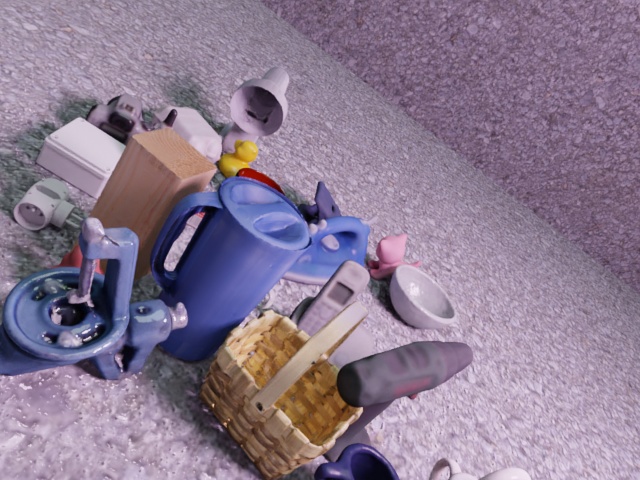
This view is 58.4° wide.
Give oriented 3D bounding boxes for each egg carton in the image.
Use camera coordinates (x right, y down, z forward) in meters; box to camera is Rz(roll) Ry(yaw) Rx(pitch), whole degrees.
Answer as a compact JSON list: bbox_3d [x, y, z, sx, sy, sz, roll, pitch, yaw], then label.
[{"bbox_3d":[-0.273,-0.216,1.184,0.150,0.069,0.107,47,27,17],"label":"egg carton"}]

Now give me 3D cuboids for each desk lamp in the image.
[{"bbox_3d":[-0.147,-0.285,1.294,0.118,0.213,0.203,32,26,-13],"label":"desk lamp"}]

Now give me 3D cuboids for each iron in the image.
[{"bbox_3d":[0.010,0.004,1.114,0.259,0.141,0.118,-2,47,-54],"label":"iron"}]

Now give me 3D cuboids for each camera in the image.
[{"bbox_3d":[-0.346,-0.212,1.049,0.143,0.100,0.136,26,28,-24],"label":"camera"}]

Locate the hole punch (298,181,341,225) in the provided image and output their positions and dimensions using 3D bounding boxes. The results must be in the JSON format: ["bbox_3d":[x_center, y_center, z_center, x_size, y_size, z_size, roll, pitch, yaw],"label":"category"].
[{"bbox_3d":[0.011,-0.065,1.285,0.101,0.091,0.108,32,26,-13],"label":"hole punch"}]

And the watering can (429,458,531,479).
[{"bbox_3d":[0.193,0.356,0.722,0.101,0.194,0.172,7,40,-48],"label":"watering can"}]

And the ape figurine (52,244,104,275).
[{"bbox_3d":[-0.299,0.042,0.708,0.078,0.092,0.076,12,36,-43],"label":"ape figurine"}]

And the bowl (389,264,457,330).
[{"bbox_3d":[0.207,0.136,1.233,0.168,0.074,0.167,30,27,-17],"label":"bowl"}]

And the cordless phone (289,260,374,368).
[{"bbox_3d":[0.039,0.128,0.900,0.148,0.185,0.094,31,27,-14],"label":"cordless phone"}]

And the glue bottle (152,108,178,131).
[{"bbox_3d":[-0.277,-0.146,0.947,0.037,0.173,0.078,23,30,-29],"label":"glue bottle"}]

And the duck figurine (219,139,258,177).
[{"bbox_3d":[-0.164,-0.171,1.235,0.078,0.086,0.104,6,41,-48],"label":"duck figurine"}]

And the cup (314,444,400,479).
[{"bbox_3d":[0.028,0.309,0.697,0.118,0.095,0.091,24,29,-28],"label":"cup"}]

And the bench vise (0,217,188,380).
[{"bbox_3d":[-0.233,0.058,0.621,0.121,0.219,0.208,47,27,18],"label":"bench vise"}]

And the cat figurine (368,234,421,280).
[{"bbox_3d":[0.168,0.041,1.286,0.128,0.117,0.067,29,27,-18],"label":"cat figurine"}]

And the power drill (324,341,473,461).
[{"bbox_3d":[0.089,0.216,0.796,0.230,0.208,0.075,7,40,-47],"label":"power drill"}]
